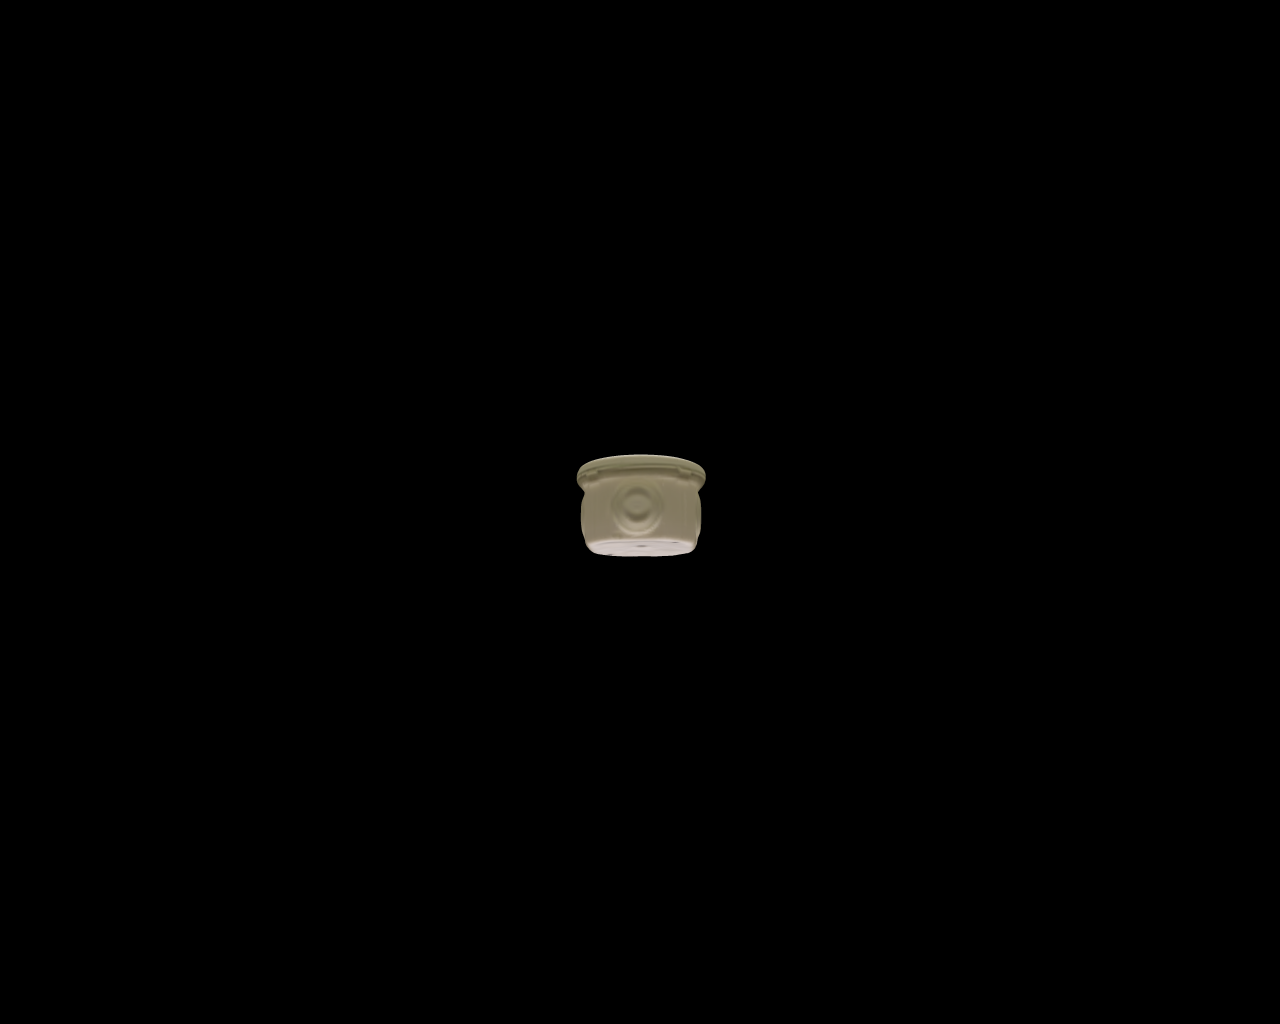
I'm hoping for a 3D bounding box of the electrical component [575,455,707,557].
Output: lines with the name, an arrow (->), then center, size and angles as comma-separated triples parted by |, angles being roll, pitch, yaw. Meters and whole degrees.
electrical component -> 0.001, -0.003, 0.650 | 0.080, 0.051, 0.080 | 0, -11, 0
